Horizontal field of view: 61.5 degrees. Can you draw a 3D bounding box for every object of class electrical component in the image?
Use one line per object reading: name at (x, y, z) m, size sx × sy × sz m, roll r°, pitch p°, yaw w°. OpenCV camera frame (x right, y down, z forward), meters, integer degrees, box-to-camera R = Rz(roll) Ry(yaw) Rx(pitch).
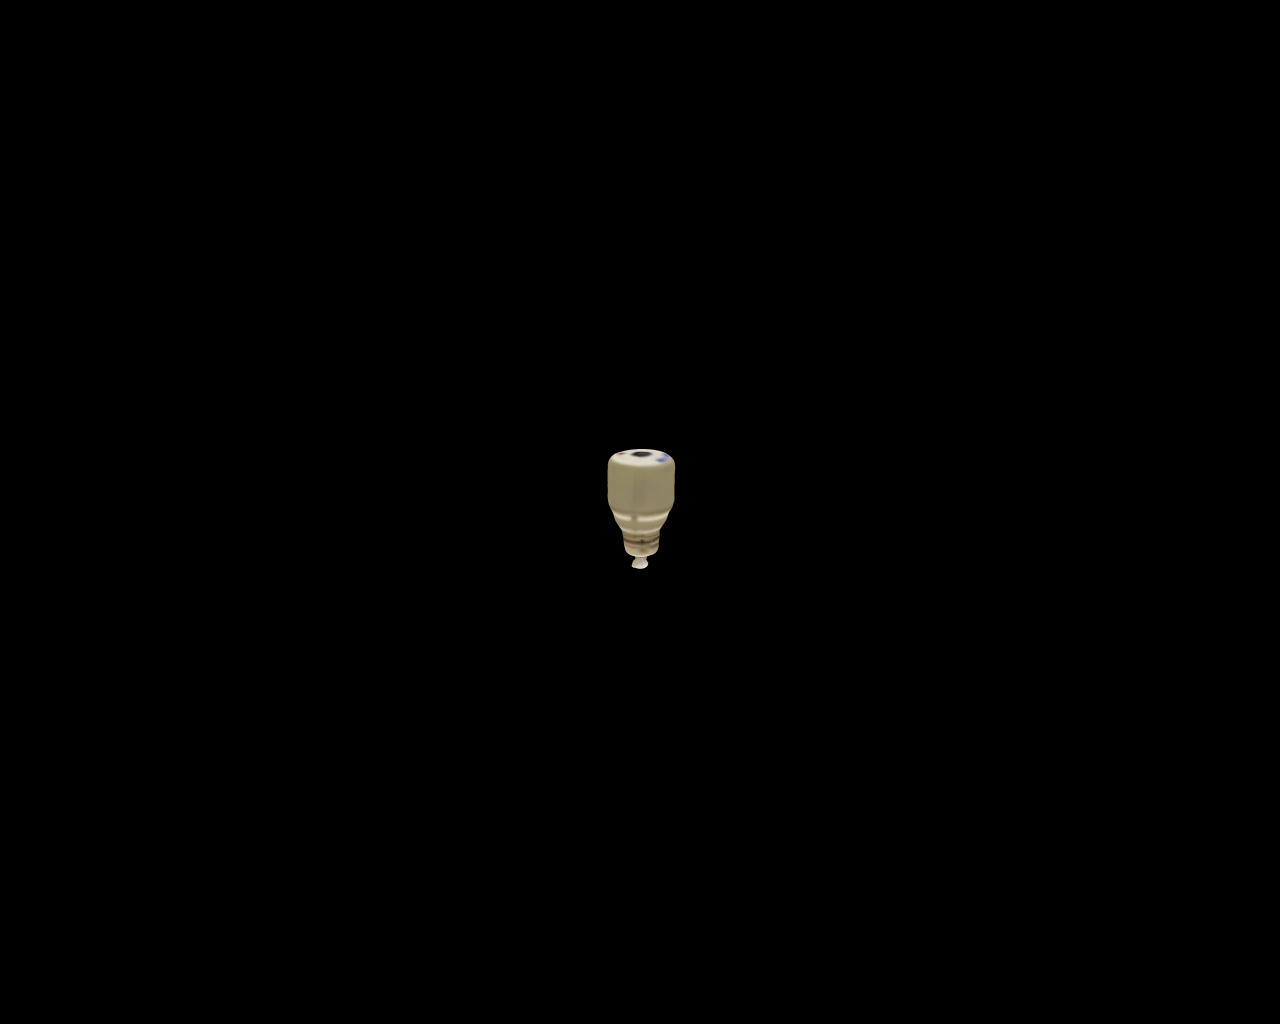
electrical component at (0.001, -0.003, 0.650) m, size 0.040 × 0.078 × 0.040 m, roll 0°, pitch 18°, yaw 0°
